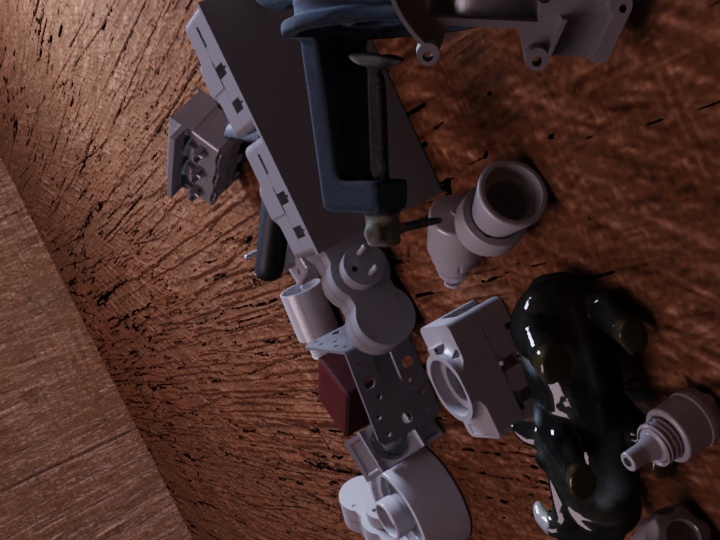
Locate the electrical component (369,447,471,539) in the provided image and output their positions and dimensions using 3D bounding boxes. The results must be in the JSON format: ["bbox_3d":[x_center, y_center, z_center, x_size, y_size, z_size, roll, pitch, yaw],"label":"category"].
[{"bbox_3d":[0.050,0.226,1.034,0.108,0.060,0.108,48,154,33],"label":"electrical component"}]

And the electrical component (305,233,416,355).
[{"bbox_3d":[0.000,0.000,0.895,0.138,0.052,0.073,60,159,9],"label":"electrical component"}]

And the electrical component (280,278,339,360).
[{"bbox_3d":[-0.045,0.054,1.073,0.043,0.043,0.081,9,123,64],"label":"electrical component"}]

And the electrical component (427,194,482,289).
[{"bbox_3d":[0.066,-0.017,0.742,0.040,0.040,0.078,48,154,33],"label":"electrical component"}]

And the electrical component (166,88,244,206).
[{"bbox_3d":[-0.157,-0.120,1.095,0.063,0.078,0.121,37,154,6],"label":"electrical component"}]

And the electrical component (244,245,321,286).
[{"bbox_3d":[-0.069,-0.019,0.997,0.065,0.077,0.047,58,158,12],"label":"electrical component"}]

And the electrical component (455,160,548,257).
[{"bbox_3d":[0.086,-0.037,0.667,0.045,0.045,0.055,58,159,12],"label":"electrical component"}]

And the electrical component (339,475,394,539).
[{"bbox_3d":[0.026,0.261,1.141,0.138,0.052,0.073,37,147,47],"label":"electrical component"}]

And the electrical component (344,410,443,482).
[{"bbox_3d":[0.032,0.155,0.984,0.042,0.081,0.064,58,-179,11],"label":"electrical component"}]

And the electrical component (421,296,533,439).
[{"bbox_3d":[0.087,0.073,0.778,0.089,0.056,0.050,64,159,-4],"label":"electrical component"}]

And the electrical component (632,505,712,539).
[{"bbox_3d":[0.192,0.176,0.677,0.043,0.043,0.062,55,158,20],"label":"electrical component"}]

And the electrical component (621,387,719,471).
[{"bbox_3d":[0.172,0.092,0.599,0.035,0.061,0.035,48,154,33],"label":"electrical component"}]

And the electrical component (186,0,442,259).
[{"bbox_3d":[-0.035,-0.114,0.769,0.186,0.105,0.060,65,159,-4],"label":"electrical component"}]
